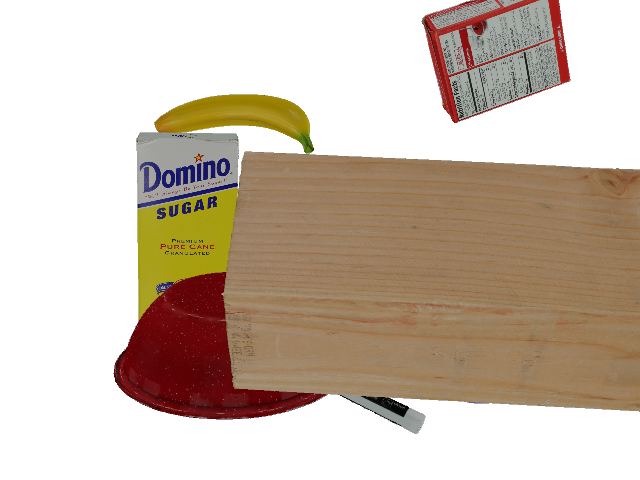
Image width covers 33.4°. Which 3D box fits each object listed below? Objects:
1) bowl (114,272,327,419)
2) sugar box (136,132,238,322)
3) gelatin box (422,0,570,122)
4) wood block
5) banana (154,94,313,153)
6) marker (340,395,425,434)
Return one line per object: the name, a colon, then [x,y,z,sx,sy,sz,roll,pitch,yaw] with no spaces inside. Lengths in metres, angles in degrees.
bowl: [-0.062,0.062,0.734,0.162,0.055,0.162,1,18,0]
sugar box: [-0.121,-0.009,0.980,0.093,0.176,0.048,-1,14,-5]
gelatin box: [0.120,-0.130,0.726,0.089,0.073,0.030,-20,38,1]
wood block: [0.061,0.021,0.532,0.206,0.091,0.090,3,-38,2]
banana: [-0.093,-0.143,1.240,0.198,0.037,0.069,8,41,17]
marker: [0.035,0.137,0.949,0.121,0.020,0.020,25,7,16]
